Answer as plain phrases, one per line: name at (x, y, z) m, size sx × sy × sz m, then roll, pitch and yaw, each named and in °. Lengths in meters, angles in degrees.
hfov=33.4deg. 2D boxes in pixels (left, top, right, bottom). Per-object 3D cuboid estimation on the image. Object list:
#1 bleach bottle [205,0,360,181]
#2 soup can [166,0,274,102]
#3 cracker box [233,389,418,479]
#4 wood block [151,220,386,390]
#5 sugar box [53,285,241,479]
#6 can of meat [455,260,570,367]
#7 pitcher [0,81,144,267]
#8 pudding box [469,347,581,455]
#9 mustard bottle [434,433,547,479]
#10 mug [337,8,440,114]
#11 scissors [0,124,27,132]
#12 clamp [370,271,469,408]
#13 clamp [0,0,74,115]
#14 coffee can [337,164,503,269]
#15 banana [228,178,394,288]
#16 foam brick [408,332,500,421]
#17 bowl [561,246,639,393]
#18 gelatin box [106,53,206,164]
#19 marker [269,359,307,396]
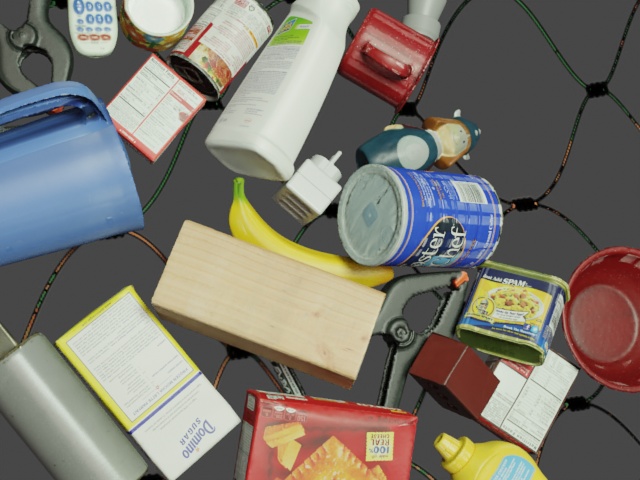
bleach bottle at (-0.020, -0.183, 1.119) m, size 0.068 × 0.103 × 0.250 m, roll 44°, pitch 67°, yaw -41°
soup can at (-0.104, -0.205, 1.115) m, size 0.068 × 0.069 × 0.102 m, roll 39°, pitch 72°, yaw -7°
cracker box at (-0.004, 0.263, 1.043) m, size 0.164 × 0.072 × 0.214 m, roll 10°, pitch 86°, yaw -13°
wood block at (-0.050, 0.065, 1.045) m, size 0.206 × 0.091 × 0.090 m, roll 20°, pitch 75°, yaw 3°
sugar box at (-0.169, 0.140, 1.047) m, size 0.093 × 0.048 × 0.176 m, roll -39°, pitch 96°, yaw -18°
can of meat at (0.203, 0.078, 1.129) m, size 0.102 × 0.057 × 0.084 m, roll 14°, pitch 64°, yaw 24°
pitcher at (-0.296, -0.046, 0.992) m, size 0.242 × 0.145 × 0.149 m, roll -19°, pitch 94°, yaw -14°
pudding box at (0.218, 0.163, 1.157) m, size 0.090 × 0.039 × 0.113 m, roll 35°, pitch 75°, yaw -8°
mustard bottle at (0.196, 0.269, 1.121) m, size 0.191 × 0.058 × 0.096 m, roll 40°, pitch 75°, yaw -6°
mug at (0.070, -0.194, 1.142) m, size 0.081 × 0.117 × 0.093 m, roll 29°, pitch 105°, yaw -4°
scissors at (-0.322, -0.104, 1.026) m, size 0.201 × 0.096 × 0.016 m, roll -8°, pitch 100°, yaw -15°
clamp at (0.070, 0.095, 1.127) m, size 0.164 × 0.036 × 0.209 m, roll 46°, pitch 74°, yaw -7°
clamp at (-0.291, -0.210, 1.075) m, size 0.120 × 0.039 × 0.171 m, roll -33°, pitch 91°, yaw -5°
coffee can at (0.103, -0.022, 1.100) m, size 0.140 × 0.103 × 0.103 m, roll 3°, pitch 79°, yaw -37°
banana at (-0.020, 0.012, 1.105) m, size 0.197 × 0.070 × 0.037 m, roll 29°, pitch 31°, yaw -15°
foam brick at (0.140, 0.142, 1.106) m, size 0.051 × 0.053 × 0.078 m, roll -55°, pitch 128°, yaw -15°
bowl at (0.330, 0.091, 1.193) m, size 0.162 × 0.055 × 0.162 m, roll 3°, pitch 79°, yaw -16°
gelatin box at (-0.172, -0.135, 1.098) m, size 0.073 × 0.030 × 0.089 m, roll 40°, pitch 80°, yaw -6°
marker at (-0.035, 0.139, 1.098) m, size 0.020 × 0.020 × 0.121 m, roll -27°, pitch 89°, yaw -19°
